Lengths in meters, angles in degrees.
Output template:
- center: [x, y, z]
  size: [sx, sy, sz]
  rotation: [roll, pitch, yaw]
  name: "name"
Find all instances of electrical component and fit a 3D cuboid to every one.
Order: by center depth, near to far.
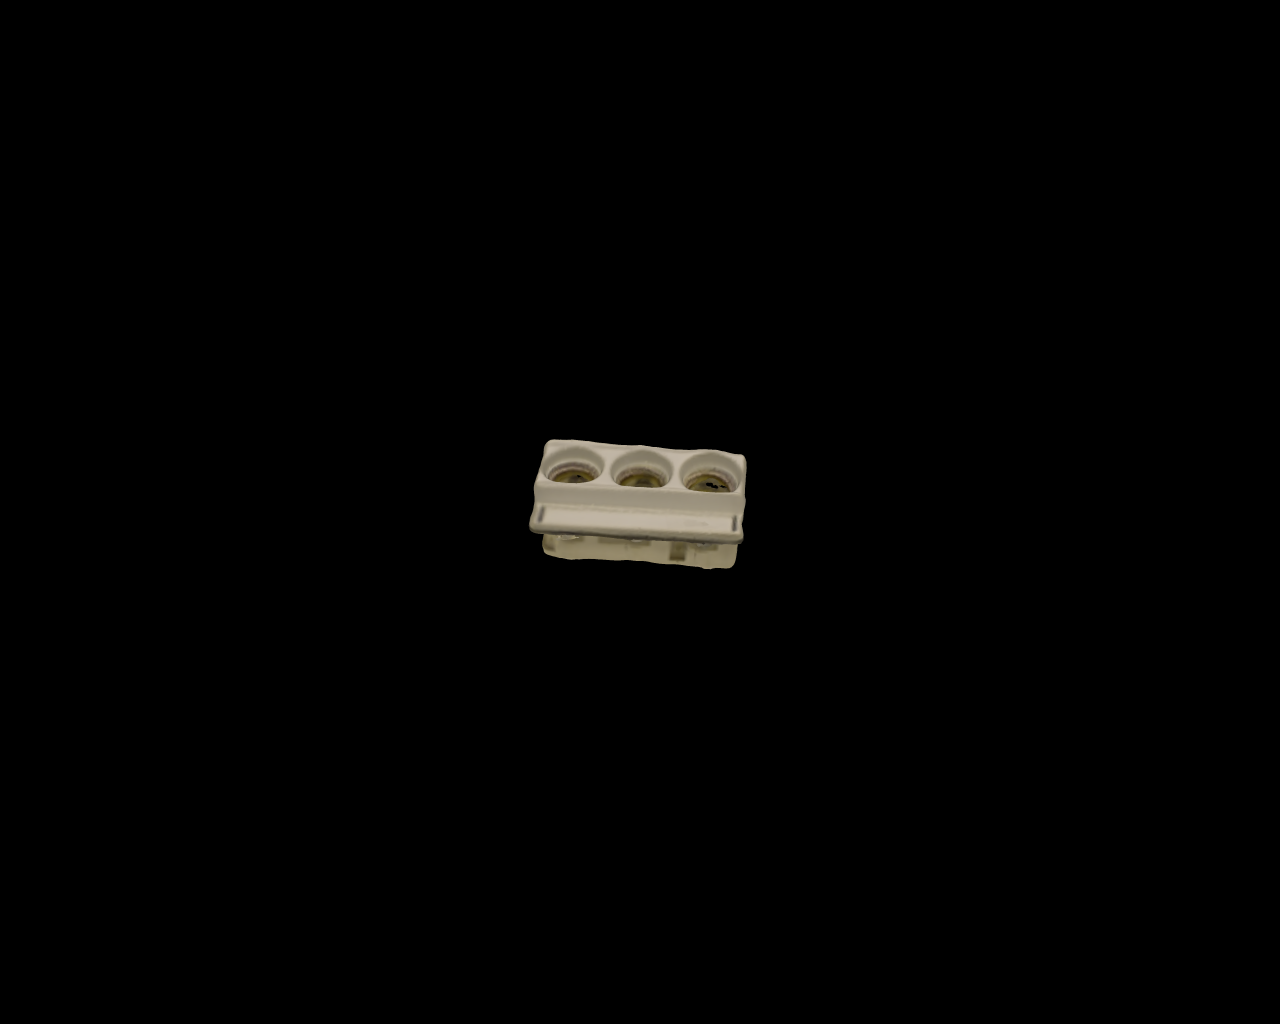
- center: [0.001, -0.003, 0.650]
  size: [0.121, 0.063, 0.079]
  rotation: [4, 40, 4]
  name: "electrical component"
